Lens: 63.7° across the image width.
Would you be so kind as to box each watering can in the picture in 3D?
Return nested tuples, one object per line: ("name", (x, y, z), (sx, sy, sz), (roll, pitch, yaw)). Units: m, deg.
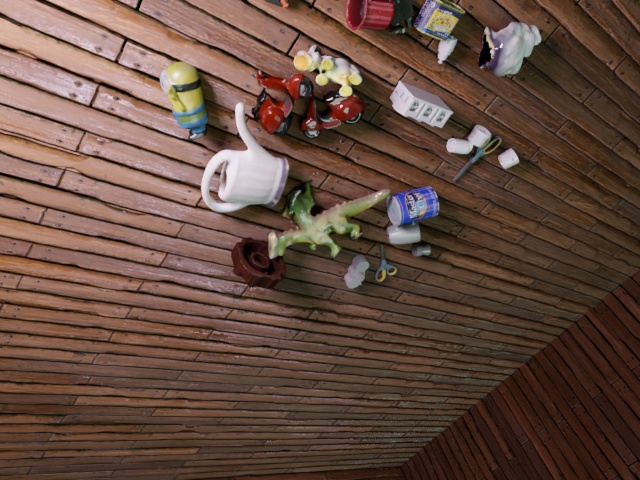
("watering can", (-0.179, -0.194, 1.348), (0.224, 0.106, 0.340), (4, 134, -31))

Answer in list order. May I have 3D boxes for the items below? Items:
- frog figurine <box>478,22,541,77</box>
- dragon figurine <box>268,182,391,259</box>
("frog figurine", (0.518, -0.509, 1.371), (0.159, 0.125, 0.135), (-8, 116, -3))
("dragon figurine", (0.005, -0.079, 1.572), (0.409, 0.124, 0.239), (-44, 127, 6))
